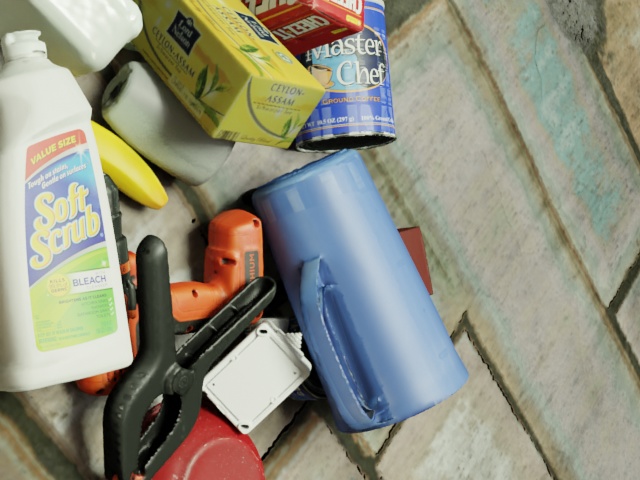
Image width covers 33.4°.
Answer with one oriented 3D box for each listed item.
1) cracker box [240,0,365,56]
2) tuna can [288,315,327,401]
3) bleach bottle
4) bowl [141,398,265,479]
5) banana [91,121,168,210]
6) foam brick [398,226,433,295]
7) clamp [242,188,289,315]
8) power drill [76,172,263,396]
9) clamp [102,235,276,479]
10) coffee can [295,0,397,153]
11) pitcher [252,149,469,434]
[{"bbox_3d":[-0.035,-0.282,0.990,0.072,0.165,0.213,15,73,-41],"label":"cracker box"},{"bbox_3d":[-0.007,0.115,1.048,0.085,0.034,0.086,9,77,-45],"label":"tuna can"},{"bbox_3d":[-0.203,-0.024,0.771,0.102,0.068,0.251,-10,92,-39],"label":"bleach bottle"},{"bbox_3d":[-0.099,0.216,0.924,0.161,0.055,0.162,8,78,-44],"label":"bowl"},{"bbox_3d":[-0.204,-0.074,0.870,0.197,0.037,0.069,17,57,-50],"label":"banana"},{"bbox_3d":[0.080,0.029,1.137,0.051,0.053,0.078,-15,94,-46],"label":"foam brick"},{"bbox_3d":[-0.007,0.001,1.057,0.171,0.039,0.120,-11,95,-39],"label":"clamp"},{"bbox_3d":[-0.132,0.023,0.900,0.187,0.057,0.184,-13,109,-44],"label":"power drill"},{"bbox_3d":[-0.125,0.100,0.852,0.164,0.036,0.210,35,80,-53],"label":"clamp"},{"bbox_3d":[0.020,-0.165,1.071,0.102,0.103,0.140,-1,85,-46],"label":"coffee can"},{"bbox_3d":[0.028,0.048,0.970,0.144,0.149,0.243,-26,96,-17],"label":"pitcher"}]
